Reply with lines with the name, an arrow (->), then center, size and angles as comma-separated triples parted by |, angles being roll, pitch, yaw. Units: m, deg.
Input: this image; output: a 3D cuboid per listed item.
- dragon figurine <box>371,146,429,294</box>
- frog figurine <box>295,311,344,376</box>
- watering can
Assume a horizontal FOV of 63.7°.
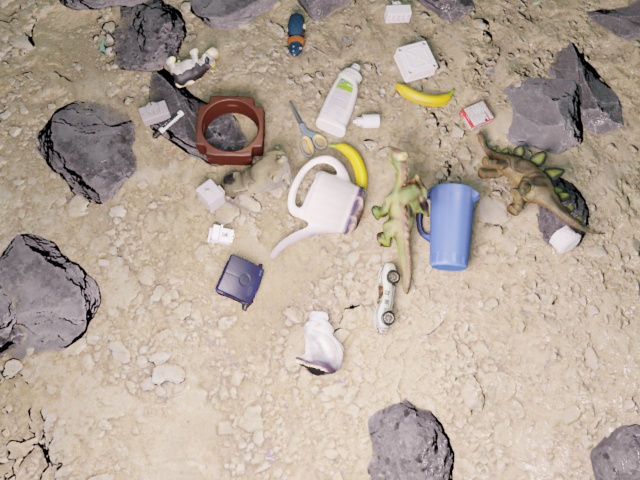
dragon figurine -> 0.242, -0.071, 1.448 | 0.122, 0.239, 0.416 | -8, 72, -12
frog figurine -> 0.011, 0.274, 1.383 | 0.136, 0.122, 0.162 | 35, 60, -29
watering can -> 0.005, -0.075, 1.497 | 0.224, 0.103, 0.351 | 21, 79, 1
